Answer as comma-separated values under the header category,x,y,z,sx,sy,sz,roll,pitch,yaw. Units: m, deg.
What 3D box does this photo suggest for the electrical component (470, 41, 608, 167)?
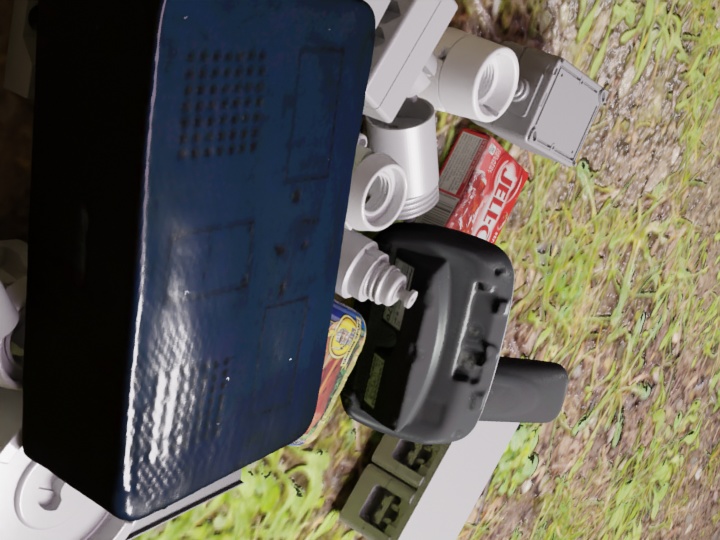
category,x,y,z,sx,sy,sz,roll,pitch,yaw
electrical component,0.121,-0.120,0.762,0.096,0.061,0.061,15,100,-54

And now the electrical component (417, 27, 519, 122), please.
category,x,y,z,sx,sy,sz,roll,pitch,yaw
electrical component,0.071,-0.127,0.707,0.055,0.047,0.055,-29,132,-39

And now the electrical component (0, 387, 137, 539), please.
category,x,y,z,sx,sy,sz,roll,pitch,yaw
electrical component,-0.162,0.099,0.535,0.108,0.060,0.108,-29,130,-41

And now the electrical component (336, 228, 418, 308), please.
category,x,y,z,sx,sy,sz,roll,pitch,yaw
electrical component,0.000,0.000,0.671,0.040,0.078,0.040,-50,159,-28

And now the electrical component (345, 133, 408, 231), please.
category,x,y,z,sx,sy,sz,roll,pitch,yaw
electrical component,-0.005,-0.052,0.648,0.066,0.055,0.048,-54,143,-14

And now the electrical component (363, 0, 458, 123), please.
category,x,y,z,sx,sy,sz,roll,pitch,yaw
electrical component,0.022,-0.128,0.644,0.083,0.047,0.076,-60,144,-6

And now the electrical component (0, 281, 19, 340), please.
category,x,y,z,sx,sy,sz,roll,pitch,yaw
electrical component,-0.204,0.019,0.419,0.113,0.078,0.057,-43,142,-28

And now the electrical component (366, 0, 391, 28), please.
category,x,y,z,sx,sy,sz,roll,pitch,yaw
electrical component,-0.021,-0.148,0.564,0.061,0.062,0.096,31,85,-54

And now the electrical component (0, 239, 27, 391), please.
category,x,y,z,sx,sy,sz,roll,pitch,yaw
electrical component,-0.159,0.021,0.495,0.078,0.057,0.058,-9,117,-49

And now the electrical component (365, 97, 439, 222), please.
category,x,y,z,sx,sy,sz,roll,pitch,yaw
electrical component,0.029,-0.066,0.693,0.043,0.043,0.081,-37,137,-33

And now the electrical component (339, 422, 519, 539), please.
category,x,y,z,sx,sy,sz,roll,pitch,yaw
electrical component,0.056,0.147,0.840,0.150,0.062,0.089,-60,144,-6
